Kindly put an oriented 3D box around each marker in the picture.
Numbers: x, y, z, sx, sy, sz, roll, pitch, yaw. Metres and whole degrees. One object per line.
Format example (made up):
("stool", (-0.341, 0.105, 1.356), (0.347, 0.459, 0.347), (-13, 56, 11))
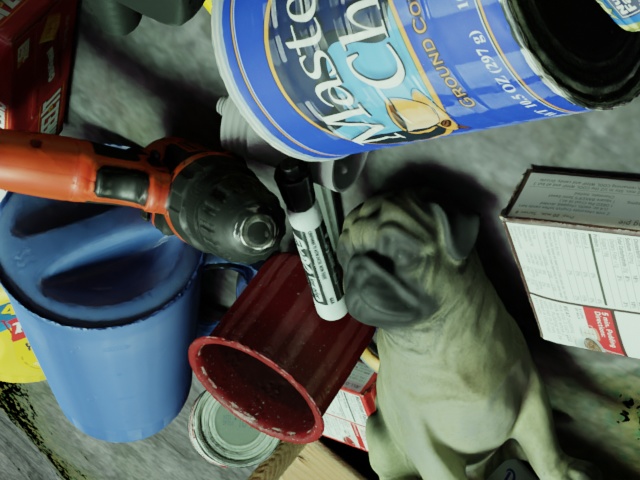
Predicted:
("marker", (-0.004, 0.001, 0.558), (0.020, 0.020, 0.121), (19, 148, 26))

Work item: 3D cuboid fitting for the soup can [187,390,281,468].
("soup can", (-0.065, 0.139, 0.807), (0.068, 0.068, 0.102), (37, 166, 0))

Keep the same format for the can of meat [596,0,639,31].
("can of meat", (0.093, -0.122, 0.309), (0.084, 0.102, 0.058), (43, 147, -15))

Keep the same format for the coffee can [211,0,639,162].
("coffee can", (0.041, -0.088, 0.400), (0.141, 0.102, 0.102), (-6, 129, 47))

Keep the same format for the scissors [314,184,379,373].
("scissors", (0.024, 0.028, 0.652), (0.096, 0.016, 0.202), (28, 148, 10))

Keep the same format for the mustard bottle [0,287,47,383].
("mustard bottle", (-0.224, 0.043, 0.841), (0.192, 0.096, 0.058), (103, 148, -55))

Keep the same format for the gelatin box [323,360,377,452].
("gelatin box", (0.011, 0.111, 0.760), (0.089, 0.030, 0.073), (14, 141, 33))

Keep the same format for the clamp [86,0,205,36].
("clamp", (-0.112, -0.138, 0.459), (0.164, 0.036, 0.210), (37, 174, -31))

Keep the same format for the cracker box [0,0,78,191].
("cracker box", (-0.252, -0.148, 0.638), (0.213, 0.072, 0.164), (34, 150, 2))

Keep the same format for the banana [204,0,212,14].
("banana", (-0.073, -0.152, 0.497), (0.197, 0.037, 0.070), (44, 169, -8))

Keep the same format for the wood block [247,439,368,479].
("wood block", (0.037, 0.244, 0.828), (0.206, 0.091, 0.090), (41, 173, -7))

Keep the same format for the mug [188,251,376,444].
("mug", (-0.025, 0.064, 0.650), (0.093, 0.081, 0.117), (47, 147, -17))

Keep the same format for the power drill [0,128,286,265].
("power drill", (-0.123, -0.030, 0.552), (0.187, 0.057, 0.185), (9, -173, -23))

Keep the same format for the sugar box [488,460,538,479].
("sugar box", (0.088, 0.221, 0.690), (0.093, 0.176, 0.048), (47, 146, -16))

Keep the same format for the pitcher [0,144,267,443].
("pitcher", (-0.134, 0.054, 0.749), (0.149, 0.144, 0.243), (41, 154, 17))

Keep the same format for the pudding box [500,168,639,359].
("pudding box", (0.149, 0.015, 0.494), (0.114, 0.039, 0.090), (7, 137, 36))
